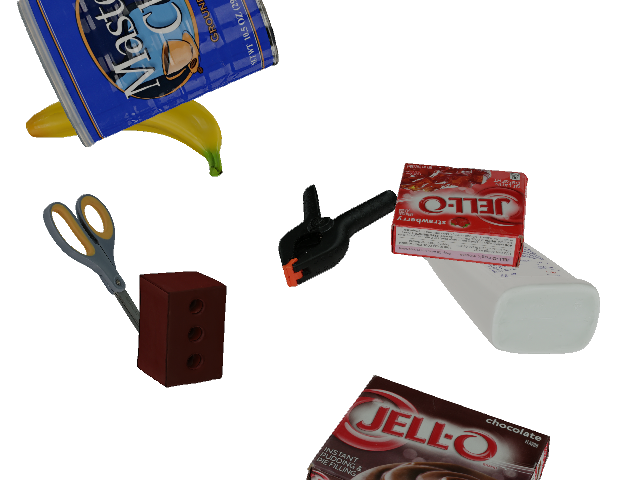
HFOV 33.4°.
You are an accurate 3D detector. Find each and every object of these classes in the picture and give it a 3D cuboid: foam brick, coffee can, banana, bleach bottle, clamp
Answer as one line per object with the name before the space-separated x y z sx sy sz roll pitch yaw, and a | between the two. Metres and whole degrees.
foam brick | -0.109 0.067 0.837 0.052 0.078 0.051 -5 14 -34
coffee can | -0.112 -0.136 0.702 0.140 0.103 0.103 -25 3 -6
banana | -0.165 -0.106 0.948 0.198 0.037 0.069 12 48 19
bleach bottle | 0.160 0.022 1.009 0.102 0.068 0.251 1 21 -15
clamp | 0.014 -0.010 1.201 0.120 0.039 0.171 -5 37 27

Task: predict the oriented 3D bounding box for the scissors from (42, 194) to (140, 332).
scissors | -0.218 0.030 1.146 0.016 0.201 0.096 -28 22 31

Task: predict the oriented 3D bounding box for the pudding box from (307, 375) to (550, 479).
pudding box | 0.061 0.129 0.596 0.114 0.039 0.089 19 35 19

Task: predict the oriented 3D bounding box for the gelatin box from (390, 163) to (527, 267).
gelatin box | 0.097 -0.019 0.740 0.089 0.030 0.073 6 40 9
